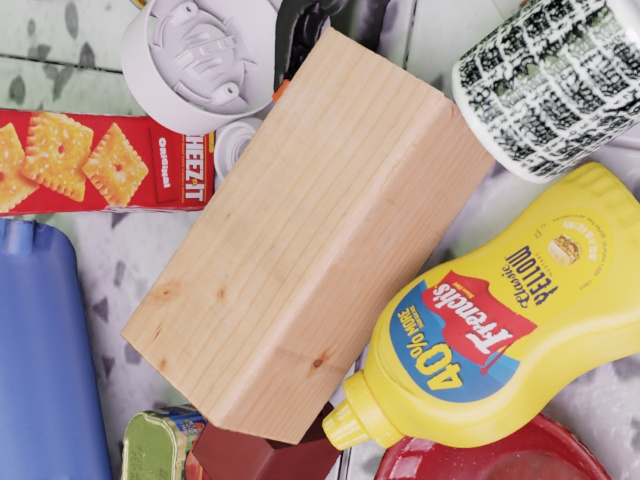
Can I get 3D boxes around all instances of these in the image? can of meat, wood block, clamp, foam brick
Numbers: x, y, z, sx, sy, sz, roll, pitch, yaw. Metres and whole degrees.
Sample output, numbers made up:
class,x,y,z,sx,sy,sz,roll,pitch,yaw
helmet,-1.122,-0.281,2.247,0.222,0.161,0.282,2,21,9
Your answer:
class,x,y,z,sx,sy,sz,roll,pitch,yaw
can of meat,-0.083,0.158,0.705,0.058,0.083,0.102,5,93,40
wood block,-0.004,0.001,0.596,0.090,0.090,0.206,37,95,33
clamp,0.023,-0.150,0.642,0.120,0.039,0.172,42,122,43
foam brick,-0.029,0.126,0.664,0.053,0.078,0.051,44,118,31

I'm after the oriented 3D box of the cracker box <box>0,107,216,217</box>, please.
class,x,y,z,sx,sy,sz,roll,pitch,yaw
cracker box,-0.201,-0.050,0.718,0.164,0.213,0.072,4,94,40

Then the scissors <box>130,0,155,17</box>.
class,x,y,z,sx,sy,sz,roll,pitch,yaw
scissors,-0.157,-0.216,0.809,0.202,0.016,0.096,20,102,38

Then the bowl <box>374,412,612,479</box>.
class,x,y,z,sx,sy,sz,roll,pitch,yaw
bowl,0.104,0.161,0.568,0.162,0.055,0.162,0,90,40

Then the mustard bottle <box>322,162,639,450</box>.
class,x,y,z,sx,sy,sz,roll,pitch,yaw
mustard bottle,0.084,0.047,0.533,0.192,0.058,0.096,-34,49,8

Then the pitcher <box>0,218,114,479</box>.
class,x,y,z,sx,sy,sz,roll,pitch,yaw
pitcher,-0.221,0.118,0.760,0.145,0.149,0.243,-23,56,2
